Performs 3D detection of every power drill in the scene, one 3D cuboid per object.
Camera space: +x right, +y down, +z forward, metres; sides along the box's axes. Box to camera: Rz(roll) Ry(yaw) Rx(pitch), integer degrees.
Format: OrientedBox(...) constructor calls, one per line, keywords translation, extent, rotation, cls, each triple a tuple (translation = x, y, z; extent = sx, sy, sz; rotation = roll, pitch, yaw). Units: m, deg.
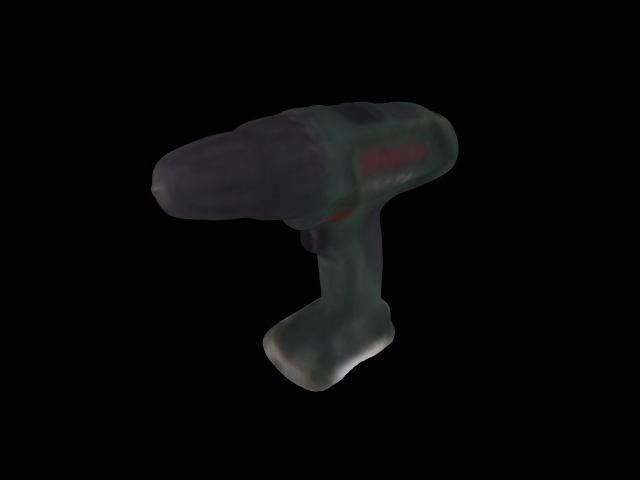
OrientedBox(translation=(0.004, 0.001, 0.400), extent=(0.230, 0.208, 0.075), rotation=(-29, 46, -33), cls="power drill")
